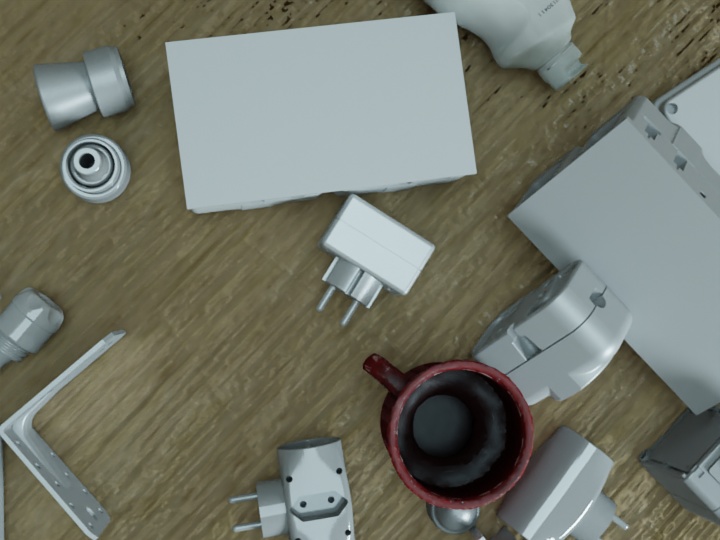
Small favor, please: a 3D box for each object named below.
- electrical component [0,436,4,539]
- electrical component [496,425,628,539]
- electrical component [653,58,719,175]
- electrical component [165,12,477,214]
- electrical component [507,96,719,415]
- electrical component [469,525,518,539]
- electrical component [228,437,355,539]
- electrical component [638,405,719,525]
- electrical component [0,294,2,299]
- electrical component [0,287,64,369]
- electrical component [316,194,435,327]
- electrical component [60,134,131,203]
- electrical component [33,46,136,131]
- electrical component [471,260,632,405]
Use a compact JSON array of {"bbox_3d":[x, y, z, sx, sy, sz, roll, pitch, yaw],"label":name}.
[{"bbox_3d":[-0.269,0.155,0.679,0.078,0.057,0.113,-1,89,-7],"label":"electrical component"},{"bbox_3d":[0.147,0.160,0.733,0.079,0.043,0.077,38,85,-5],"label":"electrical component"},{"bbox_3d":[0.253,-0.083,0.745,0.078,0.057,0.113,-33,92,-6],"label":"electrical component"},{"bbox_3d":[-0.027,-0.101,0.712,0.186,0.060,0.105,-7,89,-7],"label":"electrical component"},{"bbox_3d":[0.205,-0.010,0.708,0.186,0.060,0.105,46,127,-4],"label":"electrical component"},{"bbox_3d":[0.093,0.215,0.726,0.064,0.042,0.081,-40,92,-2],"label":"electrical component"},{"bbox_3d":[-0.047,0.155,0.711,0.079,0.043,0.077,-8,89,-7],"label":"electrical component"},{"bbox_3d":[0.242,0.132,0.718,0.062,0.096,0.061,-45,93,-6],"label":"electrical component"},{"bbox_3d":[-0.267,0.009,0.686,0.074,0.052,0.138,-2,89,-7],"label":"electrical component"},{"bbox_3d":[-0.223,0.043,0.699,0.035,0.035,0.061,40,87,-4],"label":"electrical component"},{"bbox_3d":[0.000,0.000,0.719,0.066,0.047,0.076,32,85,-5],"label":"electrical component"},{"bbox_3d":[-0.172,-0.066,0.694,0.043,0.062,0.043,0,88,-6],"label":"electrical component"},{"bbox_3d":[-0.180,-0.119,0.703,0.055,0.045,0.045,-17,90,-7],"label":"electrical component"},{"bbox_3d":[0.128,0.045,0.708,0.059,0.095,0.053,46,44,-3],"label":"electrical component"}]
